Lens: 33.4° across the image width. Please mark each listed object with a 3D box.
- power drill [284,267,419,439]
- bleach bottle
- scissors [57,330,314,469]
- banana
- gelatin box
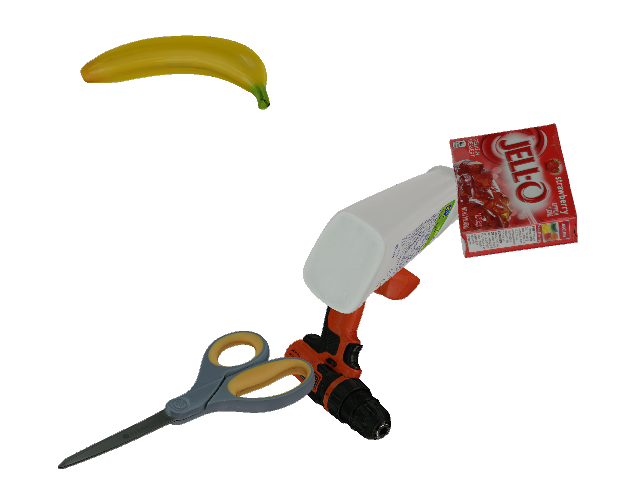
[{"bbox_3d":[0.043,0.111,1.217,0.057,0.188,0.185,12,16,-42],"label":"power drill"},{"bbox_3d":[0.084,-0.015,1.073,0.068,0.103,0.250,38,33,16],"label":"bleach bottle"},{"bbox_3d":[-0.103,0.112,0.788,0.201,0.016,0.096,-11,34,-21],"label":"scissors"},{"bbox_3d":[-0.131,-0.168,1.018,0.198,0.037,0.069,9,45,18],"label":"banana"},{"bbox_3d":[0.126,-0.034,0.701,0.073,0.089,0.030,-8,-42,9],"label":"gelatin box"}]
